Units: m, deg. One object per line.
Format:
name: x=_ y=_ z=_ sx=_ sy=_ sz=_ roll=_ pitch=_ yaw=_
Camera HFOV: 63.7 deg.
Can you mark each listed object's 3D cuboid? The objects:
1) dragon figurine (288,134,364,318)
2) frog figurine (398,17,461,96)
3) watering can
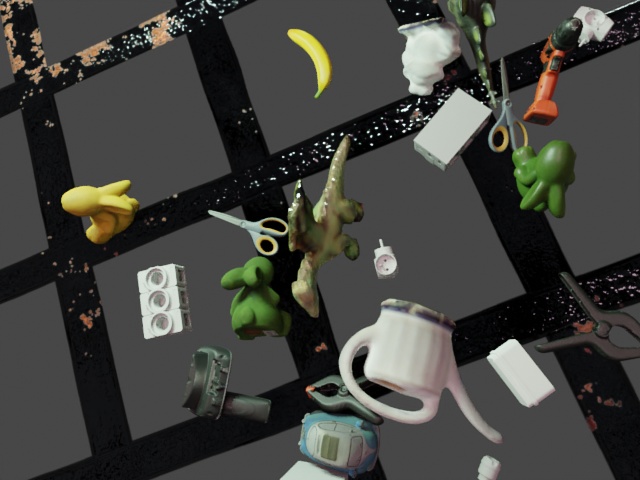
dragon figurine: x=0.003 y=-0.052 z=1.040 sx=0.122 sy=0.241 sz=0.414 roll=2 pitch=80 yaw=17
frog figurine: x=0.249 y=-0.409 z=1.152 sx=0.137 sy=0.125 sz=0.157 roll=0 pitch=113 yaw=31
watering can: x=0.209 y=0.246 z=0.995 sx=0.347 sy=0.102 sz=0.228 roll=21 pitch=70 yaw=-7
